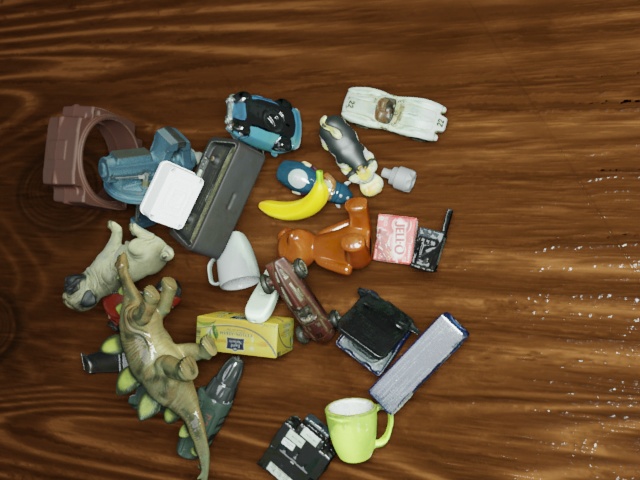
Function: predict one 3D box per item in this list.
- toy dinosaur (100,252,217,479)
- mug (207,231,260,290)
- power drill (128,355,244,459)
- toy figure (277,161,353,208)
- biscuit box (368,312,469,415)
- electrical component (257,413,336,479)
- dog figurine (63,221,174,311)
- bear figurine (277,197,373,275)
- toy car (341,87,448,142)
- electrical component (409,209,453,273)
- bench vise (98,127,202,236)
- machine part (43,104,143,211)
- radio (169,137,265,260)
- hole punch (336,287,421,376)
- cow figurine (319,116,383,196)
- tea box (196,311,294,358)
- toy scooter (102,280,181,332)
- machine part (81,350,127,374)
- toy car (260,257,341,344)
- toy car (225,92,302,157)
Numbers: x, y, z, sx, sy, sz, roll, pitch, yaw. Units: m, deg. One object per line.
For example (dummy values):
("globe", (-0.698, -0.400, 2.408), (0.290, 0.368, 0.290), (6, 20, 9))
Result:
("toy dinosaur", (-0.291, 0.239, 1.007), (0.198, 0.105, 0.471), (-33, 79, 28))
("mug", (-0.178, 0.043, 1.087), (0.110, 0.080, 0.107), (-21, 68, 23))
("power drill", (-0.275, 0.310, 1.099), (0.207, 0.086, 0.232), (19, 95, 10))
("toy figure", (-0.010, -0.108, 1.053), (0.155, 0.058, 0.064), (24, 131, 16))
("biscuit box", (0.180, 0.220, 0.970), (0.063, 0.059, 0.202), (45, 100, 16))
("electrical component", (-0.036, 0.404, 1.025), (0.115, 0.058, 0.134), (36, 97, 14))
("dog figurine", (-0.406, 0.072, 1.087), (0.173, 0.121, 0.190), (3, 54, 31))
("bear figurine", (-0.001, 0.000, 1.010), (0.196, 0.131, 0.120), (2, 57, 14))
("toy car", (0.139, -0.238, 1.014), (0.202, 0.056, 0.073), (17, 91, 18))
("electrical component", (0.202, -0.001, 0.970), (0.048, 0.075, 0.119), (14, 95, 17))
("bench vise", (-0.350, -0.113, 1.114), (0.129, 0.223, 0.240), (35, 127, 21))
("machine part", (-0.463, -0.165, 1.117), (0.087, 0.201, 0.201), (4, 87, 17))
("radio", (-0.209, -0.088, 1.070), (0.131, 0.073, 0.229), (25, 90, 49))
("hole punch", (0.099, 0.172, 0.989), (0.142, 0.092, 0.116), (33, 56, 26))
("cow figurine", (0.061, -0.161, 1.013), (0.068, 0.098, 0.167), (-37, 77, 5))
("tea box", (-0.145, 0.182, 1.053), (0.170, 0.098, 0.068), (4, 89, 15))
("toy scooter", (-0.379, 0.155, 1.133), (0.184, 0.075, 0.135), (-5, 76, 14))
("machine part", (-0.455, 0.265, 1.173), (0.139, 0.039, 0.084), (-7, 90, 15))
("toy car", (-0.034, 0.117, 0.997), (0.089, 0.053, 0.202), (-23, 120, 16))
("toy car", (-0.122, -0.221, 1.063), (0.103, 0.161, 0.109), (-27, 61, 55))
